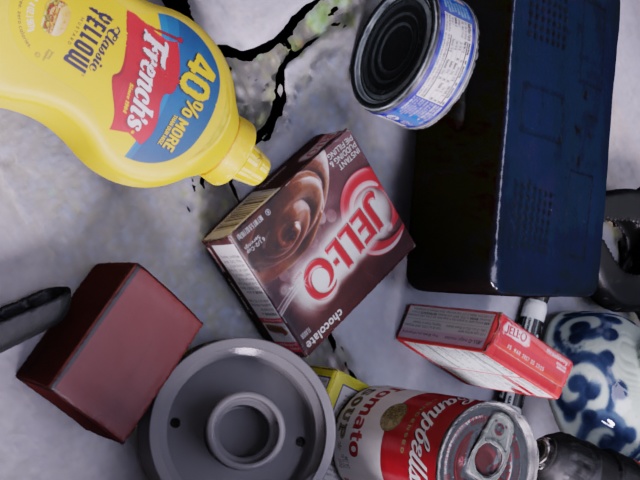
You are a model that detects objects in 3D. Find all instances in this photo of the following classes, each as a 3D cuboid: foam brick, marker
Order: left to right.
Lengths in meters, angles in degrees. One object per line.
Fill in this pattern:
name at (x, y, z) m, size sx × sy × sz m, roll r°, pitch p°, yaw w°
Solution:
foam brick at (-0.110, 0.057, 0.559) m, size 0.051 × 0.053 × 0.078 m, roll 43°, pitch 68°, yaw -27°
marker at (0.145, 0.074, 0.756) m, size 0.020 × 0.020 × 0.121 m, roll 25°, pitch 75°, yaw -32°

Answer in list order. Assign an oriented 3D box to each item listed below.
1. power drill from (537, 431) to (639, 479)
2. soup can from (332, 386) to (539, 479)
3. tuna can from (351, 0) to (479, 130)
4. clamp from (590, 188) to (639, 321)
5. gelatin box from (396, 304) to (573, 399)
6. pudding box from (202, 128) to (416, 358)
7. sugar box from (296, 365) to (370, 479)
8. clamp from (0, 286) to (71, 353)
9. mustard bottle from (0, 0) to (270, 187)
power drill at (0.191, 0.233, 0.683) m, size 0.184 × 0.057 × 0.187 m, roll 29°, pitch 63°, yaw -24°
soup can at (0.060, 0.117, 0.588) m, size 0.068 × 0.102 × 0.068 m, roll 1°, pitch 88°, yaw -32°
tuna can at (0.057, -0.113, 0.656) m, size 0.033 × 0.086 × 0.086 m, roll 17°, pitch 80°, yaw -32°
clamp at (0.258, 0.013, 0.824) m, size 0.209 × 0.036 × 0.164 m, roll 36°, pitch 69°, yaw -29°
gelatin box at (0.105, 0.070, 0.685) m, size 0.073 × 0.089 × 0.030 m, roll 33°, pitch 72°, yaw -30°
pudding box at (-0.004, 0.001, 0.640) m, size 0.113 × 0.039 × 0.090 m, roll -43°, pitch 112°, yaw -28°
sugar box at (0.001, 0.174, 0.639) m, size 0.093 × 0.048 × 0.176 m, roll 31°, pitch 75°, yaw -29°
clamp at (-0.209, 0.047, 0.497) m, size 0.120 × 0.039 × 0.171 m, roll 51°, pitch 63°, yaw -22°
mustard bottle at (-0.103, -0.083, 0.561) m, size 0.191 × 0.058 × 0.096 m, roll 33°, pitch 71°, yaw -31°
